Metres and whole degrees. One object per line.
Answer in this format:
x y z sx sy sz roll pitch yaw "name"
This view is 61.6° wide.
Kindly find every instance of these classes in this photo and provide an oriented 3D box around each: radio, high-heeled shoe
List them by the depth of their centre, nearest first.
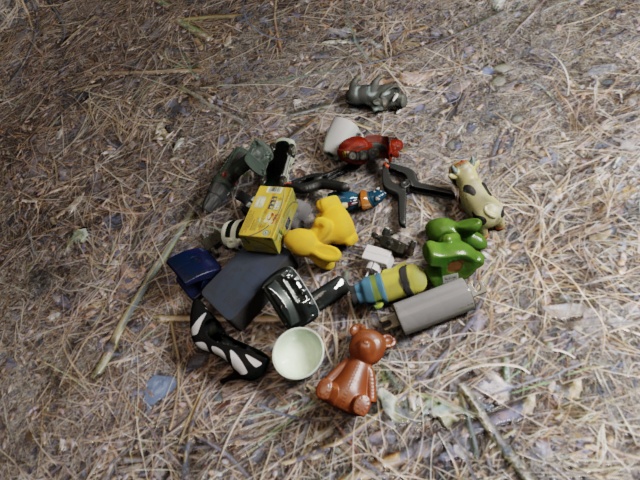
-0.216 0.222 1.269 0.145 0.086 0.249 -33 71 17 "high-heeled shoe"
-0.178 0.100 1.355 0.131 0.073 0.229 31 70 31 "radio"

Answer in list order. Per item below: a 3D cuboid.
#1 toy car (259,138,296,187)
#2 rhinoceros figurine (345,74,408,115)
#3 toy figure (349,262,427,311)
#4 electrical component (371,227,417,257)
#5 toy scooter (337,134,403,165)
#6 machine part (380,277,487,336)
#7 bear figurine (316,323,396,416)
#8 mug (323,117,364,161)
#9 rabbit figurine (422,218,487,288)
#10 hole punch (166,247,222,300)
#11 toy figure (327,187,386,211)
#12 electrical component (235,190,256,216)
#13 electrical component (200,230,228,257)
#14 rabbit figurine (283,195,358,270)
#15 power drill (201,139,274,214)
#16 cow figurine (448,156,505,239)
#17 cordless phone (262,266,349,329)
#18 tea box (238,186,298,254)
-0.119 -0.208 1.540 0.074 0.056 0.202 6 62 13 "toy car"
0.165 -0.423 1.578 0.191 0.073 0.112 12 62 24 "rhinoceros figurine"
0.156 0.110 1.235 0.180 0.089 0.082 -14 100 2 "toy figure"
0.185 0.003 1.311 0.102 0.078 0.045 29 95 36 "electrical component"
0.143 -0.236 1.428 0.184 0.075 0.135 -9 24 -9 "toy scooter"
0.252 0.148 1.191 0.243 0.079 0.079 -21 55 2 "machine part"
0.083 0.267 1.139 0.120 0.131 0.196 22 73 15 "bear figurine"
0.064 -0.277 1.520 0.110 0.080 0.107 23 79 19 "mug"
0.303 0.001 1.247 0.159 0.121 0.170 -19 41 10 "rabbit figurine"
-0.325 0.077 1.405 0.116 0.092 0.142 -40 53 -14 "hole punch"
0.097 -0.106 1.410 0.155 0.057 0.064 -2 63 11 "toy figure"
-0.181 -0.091 1.489 0.119 0.047 0.075 26 69 29 "electrical component"
-0.292 0.003 1.479 0.063 0.021 0.094 -38 55 -9 "electrical component"
-0.003 -0.004 1.340 0.173 0.122 0.162 -22 76 -21 "rabbit figurine"
-0.230 -0.184 1.506 0.207 0.086 0.232 -28 32 48 "power drill"
0.369 -0.112 1.289 0.085 0.127 0.195 -24 58 -2 "cow figurine"
-0.030 0.114 1.276 0.184 0.089 0.146 -31 87 -14 "cordless phone"
-0.128 -0.053 1.359 0.098 0.068 0.169 7 54 19 "tea box"
